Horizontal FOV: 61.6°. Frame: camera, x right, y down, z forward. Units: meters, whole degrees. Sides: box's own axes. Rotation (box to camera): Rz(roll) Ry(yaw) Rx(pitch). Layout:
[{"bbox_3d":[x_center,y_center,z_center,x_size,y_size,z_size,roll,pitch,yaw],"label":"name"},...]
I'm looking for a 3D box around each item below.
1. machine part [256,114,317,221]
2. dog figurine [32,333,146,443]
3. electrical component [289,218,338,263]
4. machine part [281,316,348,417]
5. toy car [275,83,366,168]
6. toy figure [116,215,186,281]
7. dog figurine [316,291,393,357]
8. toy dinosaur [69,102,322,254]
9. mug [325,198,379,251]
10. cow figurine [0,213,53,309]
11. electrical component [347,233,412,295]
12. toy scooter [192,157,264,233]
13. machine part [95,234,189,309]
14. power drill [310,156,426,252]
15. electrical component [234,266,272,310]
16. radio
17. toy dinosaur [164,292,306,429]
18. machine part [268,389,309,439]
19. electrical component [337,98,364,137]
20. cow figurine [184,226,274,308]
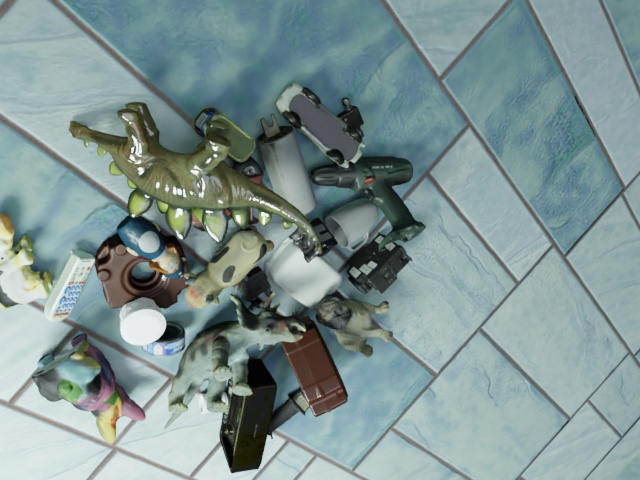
[{"bbox_3d":[-0.063,-0.133,1.063,0.079,0.079,0.242,-27,120,-13],"label":"machine part"},{"bbox_3d":[-0.427,0.294,1.019,0.108,0.192,0.219,-37,107,-15],"label":"dog figurine"},{"bbox_3d":[-0.002,-0.003,1.131,0.048,0.075,0.119,-43,166,36],"label":"electrical component"},{"bbox_3d":[-0.015,0.273,1.170,0.087,0.201,0.201,-24,165,-5],"label":"machine part"},{"bbox_3d":[0.004,-0.223,1.055,0.201,0.056,0.073,38,93,-21],"label":"toy car"},{"bbox_3d":[-0.296,0.020,0.963,0.064,0.058,0.154,-35,122,6],"label":"toy figure"},{"bbox_3d":[0.047,0.187,1.226,0.190,0.121,0.172,18,132,-30],"label":"dog figurine"},{"bbox_3d":[-0.204,-0.101,0.908,0.472,0.105,0.198,18,118,0],"label":"toy dinosaur"},{"bbox_3d":[0.080,-0.035,1.176,0.107,0.081,0.109,-36,118,-18],"label":"mug"},{"bbox_3d":[-0.537,0.037,0.914,0.098,0.068,0.167,-22,119,-10],"label":"cow figurine"},{"bbox_3d":[0.126,0.058,1.217,0.134,0.115,0.058,-43,119,-3],"label":"electrical component"},{"bbox_3d":[-0.182,-0.069,1.037,0.184,0.075,0.135,-28,125,-17],"label":"toy scooter"},{"bbox_3d":[-0.337,0.061,1.027,0.179,0.056,0.179,-11,117,-23],"label":"machine part"},{"bbox_3d":[0.113,-0.081,1.119,0.232,0.207,0.086,-16,154,-27],"label":"power drill"},{"bbox_3d":[-0.144,0.103,1.145,0.078,0.045,0.102,-25,121,-13],"label":"electrical component"},{"bbox_3d":[-0.167,0.388,1.208,0.073,0.131,0.229,4,110,-27],"label":"radio"},{"bbox_3d":[-0.216,0.240,1.105,0.405,0.192,0.131,-33,129,32],"label":"toy dinosaur"},{"bbox_3d":[-0.080,0.427,1.325,0.139,0.039,0.084,-42,131,-7],"label":"machine part"},{"bbox_3d":[0.055,-0.242,1.106,0.063,0.021,0.093,-32,123,-9],"label":"electrical component"},{"bbox_3d":[-0.182,0.057,1.039,0.195,0.127,0.085,-45,86,2],"label":"cow figurine"}]
